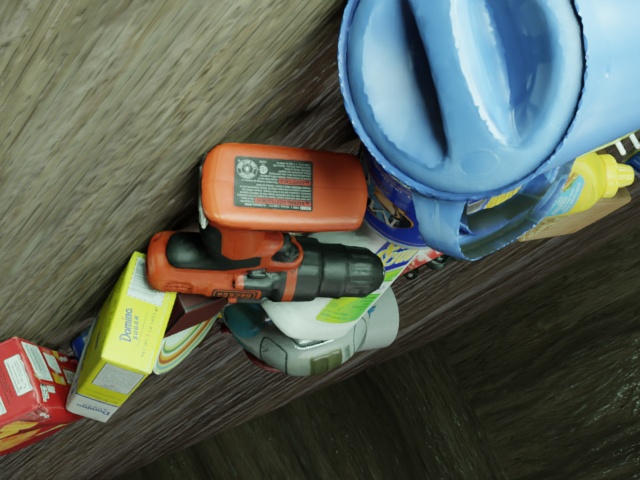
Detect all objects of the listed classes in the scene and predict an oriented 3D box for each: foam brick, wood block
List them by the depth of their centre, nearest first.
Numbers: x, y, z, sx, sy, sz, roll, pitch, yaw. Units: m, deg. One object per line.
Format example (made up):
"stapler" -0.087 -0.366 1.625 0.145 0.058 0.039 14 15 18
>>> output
"foam brick" -0.113 0.042 0.909 0.052 0.051 0.078 -21 169 -29
"wood block" 0.280 -0.061 1.233 0.090 0.091 0.205 -32 168 26

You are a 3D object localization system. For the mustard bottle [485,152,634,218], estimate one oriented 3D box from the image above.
"mustard bottle" 0.197 -0.055 0.985 0.191 0.058 0.096 -3 147 -10

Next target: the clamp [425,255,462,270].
"clamp" 0.166 -0.024 1.195 0.120 0.039 0.171 -57 168 11

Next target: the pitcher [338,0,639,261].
"pitcher" 0.127 -0.095 0.592 0.149 0.145 0.242 -38 167 36

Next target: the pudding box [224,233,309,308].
"pudding box" -0.039 0.011 0.942 0.113 0.039 0.090 -22 162 -27

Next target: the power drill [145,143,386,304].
"power drill" -0.025 -0.001 0.750 0.184 0.057 0.188 2 158 -12

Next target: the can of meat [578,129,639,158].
"can of meat" 0.193 -0.110 0.815 0.102 0.084 0.058 -21 168 -25

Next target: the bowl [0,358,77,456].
"bowl" -0.308 0.180 1.102 0.162 0.055 0.162 -26 170 -5

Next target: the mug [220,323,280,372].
"mug" -0.065 0.117 1.314 0.117 0.093 0.081 6 170 -4

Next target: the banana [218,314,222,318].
"banana" -0.034 0.046 1.105 0.198 0.037 0.069 -20 179 7

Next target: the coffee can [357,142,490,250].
"coffee can" 0.077 -0.058 0.739 0.102 0.103 0.140 -25 169 -8

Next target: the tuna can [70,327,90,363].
"tuna can" -0.195 0.098 1.027 0.086 0.034 0.086 -25 169 -5

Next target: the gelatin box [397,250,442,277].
"gelatin box" 0.068 -0.017 0.952 0.073 0.089 0.030 -28 -163 23

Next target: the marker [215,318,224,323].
"marker" -0.072 0.059 1.175 0.121 0.020 0.020 -32 168 27

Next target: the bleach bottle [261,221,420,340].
"bleach bottle" 0.060 -0.023 0.876 0.251 0.068 0.102 -48 151 22

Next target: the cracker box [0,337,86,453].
"cracker box" -0.328 0.166 0.940 0.213 0.072 0.164 -25 169 -3

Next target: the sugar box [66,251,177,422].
"sugar box" -0.165 0.084 0.876 0.048 0.093 0.176 22 152 -16
